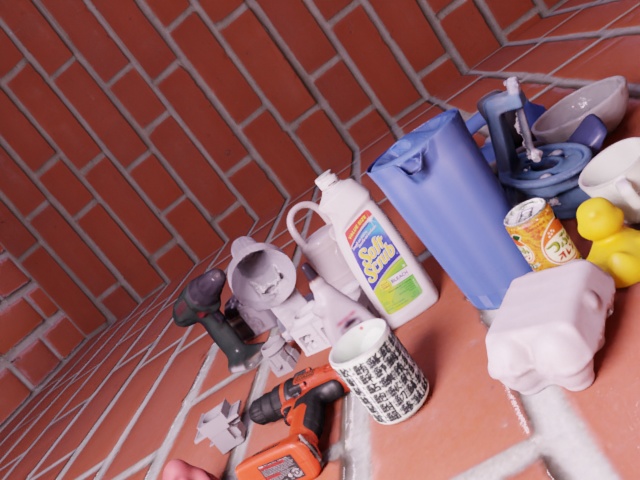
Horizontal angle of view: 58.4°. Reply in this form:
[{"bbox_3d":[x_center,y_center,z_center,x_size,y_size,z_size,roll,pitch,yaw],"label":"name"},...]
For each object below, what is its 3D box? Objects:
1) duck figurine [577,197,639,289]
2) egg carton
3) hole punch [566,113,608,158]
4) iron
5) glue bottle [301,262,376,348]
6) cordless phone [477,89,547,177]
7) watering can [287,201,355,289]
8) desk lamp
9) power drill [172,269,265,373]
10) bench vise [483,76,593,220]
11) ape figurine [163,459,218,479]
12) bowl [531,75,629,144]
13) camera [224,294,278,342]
[{"bbox_3d":[0.312,-0.004,0.620,0.077,0.086,0.105,-30,14,29],"label":"duck figurine"},{"bbox_3d":[0.229,0.083,0.564,0.107,0.069,0.150,-24,17,45],"label":"egg carton"},{"bbox_3d":[0.384,-0.120,0.839,0.101,0.091,0.109,-31,13,24],"label":"hole punch"},{"bbox_3d":[0.353,-0.205,1.121,0.258,0.141,0.118,-37,12,0],"label":"iron"},{"bbox_3d":[0.026,0.102,0.818,0.078,0.173,0.037,-41,13,-17],"label":"glue bottle"},{"bbox_3d":[0.299,-0.153,0.975,0.147,0.185,0.094,-30,14,29],"label":"cordless phone"},{"bbox_3d":[0.012,0.003,1.177,0.172,0.194,0.101,-25,17,44],"label":"watering can"},{"bbox_3d":[-0.093,0.089,1.105,0.118,0.214,0.203,-38,12,-4],"label":"desk lamp"},{"bbox_3d":[-0.198,0.162,1.140,0.229,0.208,0.076,-24,18,47],"label":"power drill"},{"bbox_3d":[0.264,-0.098,0.785,0.207,0.220,0.121,-31,14,26],"label":"bench vise"},{"bbox_3d":[-0.167,0.321,0.734,0.077,0.092,0.076,-28,15,34],"label":"ape figurine"},{"bbox_3d":[0.458,-0.205,0.988,0.167,0.075,0.167,-35,12,9],"label":"bowl"},{"bbox_3d":[-0.147,0.147,1.310,0.143,0.101,0.137,-30,14,30],"label":"camera"}]
